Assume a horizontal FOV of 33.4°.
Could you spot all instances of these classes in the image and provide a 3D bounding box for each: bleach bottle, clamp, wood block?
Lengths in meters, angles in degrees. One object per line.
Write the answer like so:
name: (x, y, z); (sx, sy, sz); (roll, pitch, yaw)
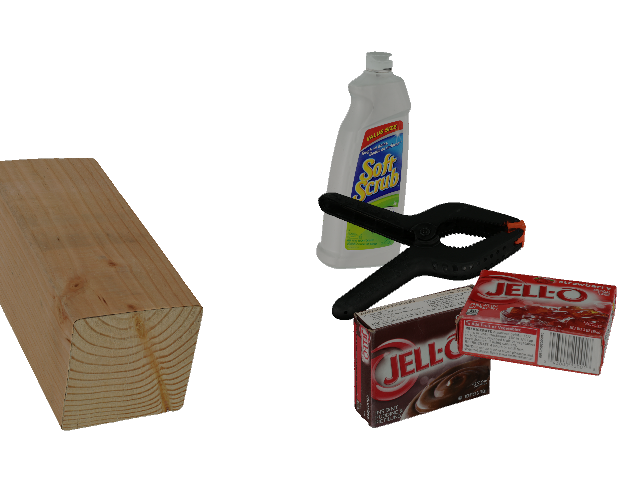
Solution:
bleach bottle: (0.053, -0.095, 1.261); (0.102, 0.251, 0.068); (-4, 19, -20)
clamp: (0.100, 0.011, 1.064); (0.210, 0.164, 0.036); (-1, -42, 4)
wood block: (-0.172, 0.029, 0.763); (0.090, 0.091, 0.206); (-5, 34, -32)

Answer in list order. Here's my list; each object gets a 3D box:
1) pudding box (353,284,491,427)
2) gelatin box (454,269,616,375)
pudding box: (0.082, 0.091, 0.855); (0.113, 0.090, 0.039); (-14, 29, -23)
gelatin box: (0.136, 0.049, 0.668); (0.089, 0.030, 0.073); (8, 24, 19)
